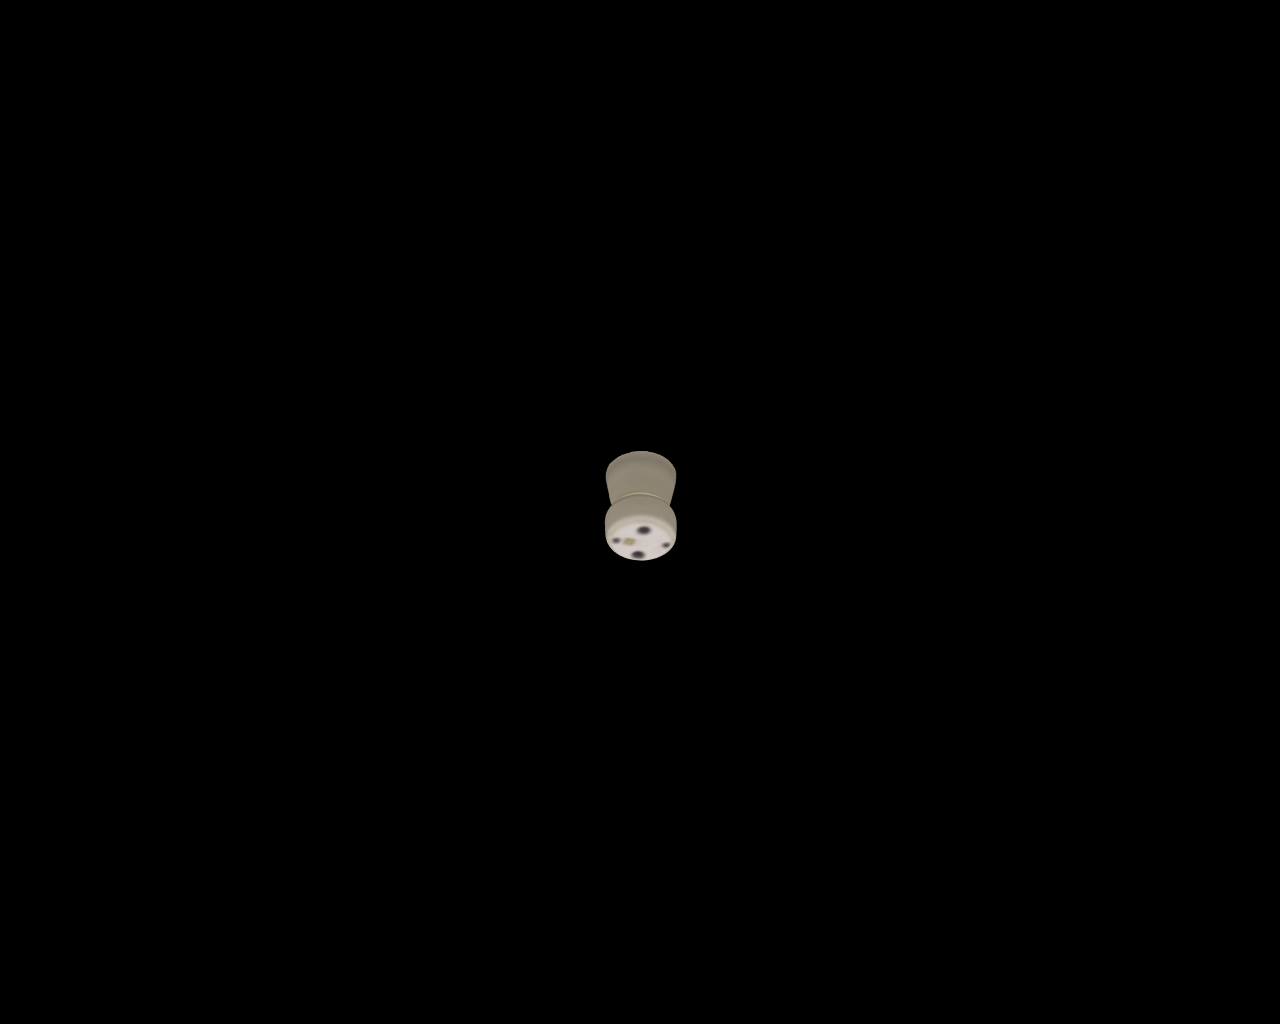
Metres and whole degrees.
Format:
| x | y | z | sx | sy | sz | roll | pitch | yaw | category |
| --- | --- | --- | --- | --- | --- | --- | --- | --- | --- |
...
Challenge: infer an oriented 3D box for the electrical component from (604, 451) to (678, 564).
| x | y | z | sx | sy | sz | roll | pitch | yaw | category |
| --- | --- | --- | --- | --- | --- | --- | --- | --- | --- |
| 0.001 | -0.003 | 0.650 | 0.045 | 0.055 | 0.044 | 0 | -40 | 0 | electrical component |
